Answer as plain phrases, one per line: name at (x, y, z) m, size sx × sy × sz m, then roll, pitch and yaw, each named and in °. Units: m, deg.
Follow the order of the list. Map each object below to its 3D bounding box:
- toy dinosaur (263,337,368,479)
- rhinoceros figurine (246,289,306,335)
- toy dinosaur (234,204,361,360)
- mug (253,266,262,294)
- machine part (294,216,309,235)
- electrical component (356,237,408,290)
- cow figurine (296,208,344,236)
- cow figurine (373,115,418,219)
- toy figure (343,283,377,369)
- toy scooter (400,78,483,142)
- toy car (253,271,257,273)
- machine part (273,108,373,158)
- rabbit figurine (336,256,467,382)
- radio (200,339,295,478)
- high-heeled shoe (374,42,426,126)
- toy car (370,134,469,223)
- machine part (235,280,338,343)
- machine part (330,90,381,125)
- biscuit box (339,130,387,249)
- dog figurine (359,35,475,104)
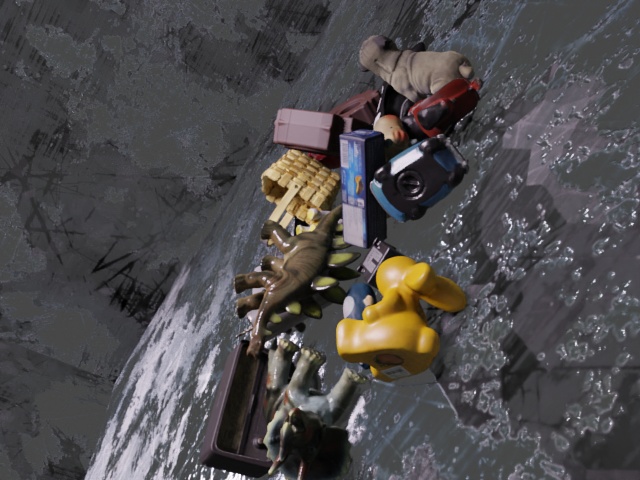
toy dinosaur at (-0.041, 0.273, 0.891) m, size 0.192 × 0.131 × 0.405 m, roll -65°, pitch 13°, yaw -11°
rhinoceros figurine at (-0.099, 0.158, 1.194) m, size 0.190 × 0.112 × 0.073 m, roll -14°, pitch 52°, yaw 55°
toy dinosaur at (-0.022, 0.039, 1.012) m, size 0.471 × 0.199 × 0.104 m, roll -66°, pitch -18°, yaw -46°
mug at (-0.129, 0.126, 1.378) m, size 0.109 × 0.081 × 0.107 m, roll -29°, pitch 48°, yaw 53°
machine part at (-0.053, -0.034, 1.416) m, size 0.039 × 0.084 × 0.139 m, roll -9°, pitch 60°, yaw 36°
electrical component at (0.111, 0.049, 0.902) m, size 0.074 × 0.048 × 0.119 m, roll -59°, pitch 17°, yaw 11°
cow figurine at (-0.003, -0.005, 1.218) m, size 0.167 × 0.098 × 0.068 m, roll 128°, pitch 139°, yaw -55°
cow figurine at (0.120, -0.134, 1.003) m, size 0.127 × 0.085 × 0.194 m, roll -147°, pitch 59°, yaw -64°
toy figure at (0.067, 0.141, 0.879) m, size 0.154 × 0.058 × 0.064 m, roll -86°, pitch -8°, yaw -47°
toy scooter at (0.221, -0.236, 0.967) m, size 0.135 × 0.075 × 0.184 m, roll -37°, pitch 4°, yaw -4°
toy car at (-0.092, 0.086, 1.238) m, size 0.089 × 0.053 × 0.202 m, roll -17°, pitch -6°, yaw 5°
machine part at (0.012, -0.234, 1.215) m, size 0.201 × 0.201 × 0.087 m, roll 14°, pitch 97°, yaw 28°
rabbit figurine at (0.109, 0.088, 0.740) m, size 0.162 × 0.122 × 0.173 m, roll -38°, pitch 29°, yaw 41°
radio at (-0.130, 0.316, 1.012) m, size 0.073 × 0.131 × 0.230 m, roll -49°, pitch 22°, yaw 43°
high-heeled shoe at (0.174, -0.307, 1.158) m, size 0.145 × 0.086 × 0.248 m, roll -75°, pitch 3°, yaw -73°
toy car at (0.170, -0.112, 0.900) m, size 0.161 × 0.109 × 0.103 m, roll -39°, pitch 6°, yaw 31°
machine part at (-0.058, 0.130, 1.058) m, size 0.243 × 0.079 × 0.079 m, roll -30°, pitch 16°, yaw -9°
machine part at (0.085, -0.321, 1.375) m, size 0.179 × 0.056 × 0.179 m, roll -28°, pitch 23°, yaw 13°
biscuit box at (0.077, -0.090, 0.949) m, size 0.059 × 0.063 × 0.202 m, roll 16°, pitch 119°, yaw 39°
dog figurine at (0.184, -0.342, 1.042) m, size 0.172 × 0.190 × 0.121 m, roll -28°, pitch 38°, yaw 56°
